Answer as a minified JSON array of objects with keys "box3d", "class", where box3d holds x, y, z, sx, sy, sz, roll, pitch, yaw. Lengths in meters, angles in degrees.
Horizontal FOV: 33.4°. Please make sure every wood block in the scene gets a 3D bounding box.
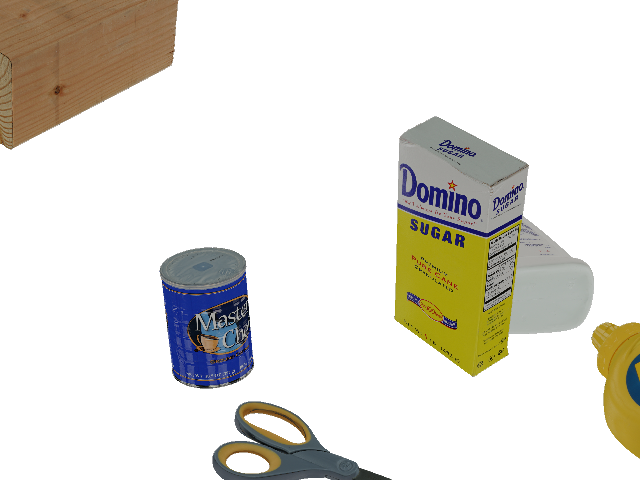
[{"box3d":[-0.227,-0.174,0.946,0.090,0.091,0.205,29,42,20],"class":"wood block"}]

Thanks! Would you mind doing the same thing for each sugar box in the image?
[{"box3d":[0.100,0.006,0.791,0.048,0.176,0.093,-29,44,-29],"class":"sugar box"}]

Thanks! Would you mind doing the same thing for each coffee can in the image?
[{"box3d":[-0.136,0.093,1.293,0.103,0.140,0.103,-2,25,1],"class":"coffee can"}]

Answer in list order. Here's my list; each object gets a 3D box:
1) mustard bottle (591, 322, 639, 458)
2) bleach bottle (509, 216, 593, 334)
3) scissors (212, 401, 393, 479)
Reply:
[{"box3d":[0.220,0.100,0.610,0.096,0.058,0.192,-18,31,-17],"class":"mustard bottle"},{"box3d":[0.156,-0.003,0.999,0.102,0.068,0.251,-3,26,-12],"class":"bleach bottle"},{"box3d":[0.001,0.184,0.818,0.202,0.016,0.096,27,40,31],"class":"scissors"}]
